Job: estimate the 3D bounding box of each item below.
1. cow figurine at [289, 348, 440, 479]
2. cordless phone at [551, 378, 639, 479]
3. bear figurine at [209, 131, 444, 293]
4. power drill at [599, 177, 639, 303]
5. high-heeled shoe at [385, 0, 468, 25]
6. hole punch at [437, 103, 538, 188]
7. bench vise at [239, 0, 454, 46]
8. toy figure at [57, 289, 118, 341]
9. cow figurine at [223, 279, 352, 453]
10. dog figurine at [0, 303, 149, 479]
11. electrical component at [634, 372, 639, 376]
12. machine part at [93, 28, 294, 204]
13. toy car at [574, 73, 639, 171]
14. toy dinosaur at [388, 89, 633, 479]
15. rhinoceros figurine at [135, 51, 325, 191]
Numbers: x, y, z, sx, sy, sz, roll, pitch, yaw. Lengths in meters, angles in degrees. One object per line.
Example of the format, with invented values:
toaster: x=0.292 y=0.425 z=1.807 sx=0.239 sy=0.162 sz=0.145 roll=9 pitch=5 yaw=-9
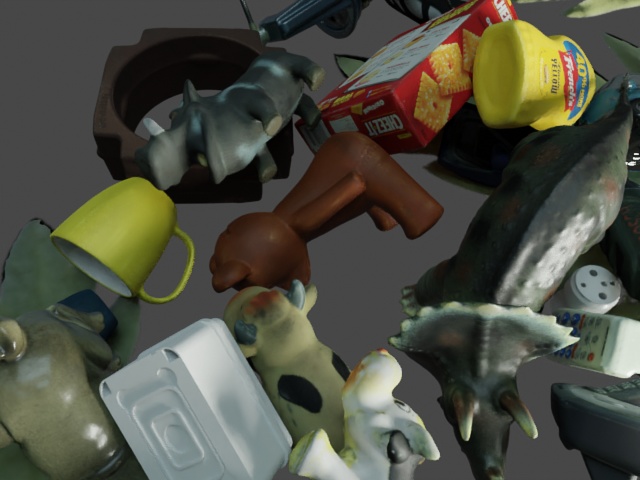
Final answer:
cow figurine: x=0.025 y=0.154 z=0.321 sx=0.098 sy=0.068 sz=0.167 roll=30 pitch=78 yaw=8
cordless phone: x=0.271 y=0.120 z=0.393 sx=0.184 sy=0.146 sz=0.089 roll=-27 pitch=72 yaw=15
bear figurine: x=-0.004 y=-0.004 z=0.507 sx=0.132 sy=0.120 sz=0.196 roll=44 pitch=83 yaw=-14
power drill: x=0.367 y=-0.019 z=0.494 sx=0.208 sy=0.085 sz=0.232 roll=1 pitch=33 yaw=22
high-heeled shoe: x=0.162 y=-0.283 z=0.735 sx=0.086 sy=0.145 sz=0.248 roll=-22 pitch=90 yaw=-21
hole punch: x=0.204 y=-0.118 z=0.614 sx=0.115 sy=0.092 sz=0.142 roll=34 pitch=53 yaw=-19
bench vise: x=0.019 y=-0.305 z=0.663 sx=0.240 sy=0.128 sz=0.224 roll=-39 pitch=35 yaw=-16
toy figure: x=-0.246 y=0.105 z=0.451 sx=0.154 sy=0.057 sz=0.064 roll=-42 pitch=29 yaw=-24
cow figurine: x=-0.009 y=0.115 z=0.417 sx=0.085 sy=0.127 sz=0.195 roll=-32 pitch=67 yaw=-25
dog figurine: x=-0.149 y=0.148 z=0.366 sx=0.191 sy=0.172 sz=0.121 roll=38 pitch=74 yaw=27
electrical component: x=0.368 y=0.103 z=0.491 sx=0.134 sy=0.058 sz=0.115 roll=31 pitch=63 yaw=16
machine part: x=-0.131 y=-0.138 z=0.594 sx=0.201 sy=0.087 sz=0.201 roll=-2 pitch=59 yaw=-4
toy car: x=0.361 y=-0.138 z=0.609 sx=0.162 sy=0.109 sz=0.103 roll=-1 pitch=65 yaw=-7
toy dinosaur: x=0.180 y=-0.010 z=0.442 sx=0.131 sy=0.192 sz=0.404 roll=31 pitch=83 yaw=4
rhinoceros figurine: x=-0.078 y=-0.111 z=0.487 sx=0.112 sy=0.073 sz=0.190 roll=36 pitch=62 yaw=16
